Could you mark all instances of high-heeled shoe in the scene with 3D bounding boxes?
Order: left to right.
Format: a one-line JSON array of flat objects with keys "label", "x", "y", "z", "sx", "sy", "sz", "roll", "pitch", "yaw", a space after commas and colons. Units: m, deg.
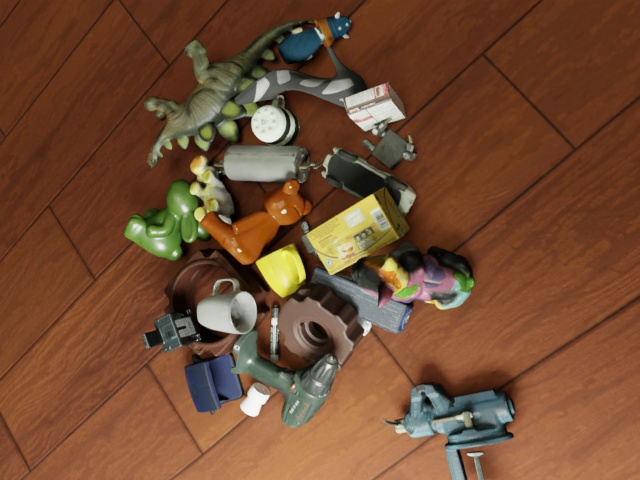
[{"label": "high-heeled shoe", "x": -0.034, "y": -0.280, "z": 1.073, "sx": 0.249, "sy": 0.086, "sz": 0.145, "roll": -25, "pitch": 99, "yaw": 7}]

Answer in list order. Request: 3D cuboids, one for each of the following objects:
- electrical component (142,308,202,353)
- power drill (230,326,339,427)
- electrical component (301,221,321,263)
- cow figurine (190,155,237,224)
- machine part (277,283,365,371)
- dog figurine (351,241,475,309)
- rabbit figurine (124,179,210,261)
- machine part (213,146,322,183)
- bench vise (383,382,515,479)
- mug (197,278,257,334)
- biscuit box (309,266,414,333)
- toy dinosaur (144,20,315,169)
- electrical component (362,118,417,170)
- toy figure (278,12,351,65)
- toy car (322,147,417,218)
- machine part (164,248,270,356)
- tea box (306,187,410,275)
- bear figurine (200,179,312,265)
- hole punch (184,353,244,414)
[{"label": "electrical component", "x": -0.300, "y": 0.184, "z": 1.083, "sx": 0.048, "sy": 0.119, "sz": 0.075, "roll": -26, "pitch": 78, "yaw": 20}, {"label": "power drill", "x": -0.071, "y": 0.256, "z": 1.061, "sx": 0.207, "sy": 0.086, "sz": 0.231, "roll": 25, "pitch": 129, "yaw": 14}, {"label": "electrical component", "x": -0.002, "y": -0.003, "z": 1.107, "sx": 0.063, "sy": 0.021, "sz": 0.094, "roll": -30, "pitch": 78, "yaw": 19}, {"label": "cow figurine", "x": -0.229, "y": -0.107, "z": 1.172, "sx": 0.068, "sy": 0.098, "sz": 0.167, "roll": -30, "pitch": 60, "yaw": 25}, {"label": "machine part", "x": -0.003, "y": 0.173, "z": 1.049, "sx": 0.180, "sy": 0.056, "sz": 0.179, "roll": 15, "pitch": 122, "yaw": 25}, {"label": "dog figurine", "x": 0.162, "y": 0.068, "z": 0.936, "sx": 0.192, "sy": 0.219, "sz": 0.108, "roll": 14, "pitch": 98, "yaw": 22}, {"label": "rabbit figurine", "x": -0.325, "y": -0.047, "z": 1.185, "sx": 0.159, "sy": 0.121, "sz": 0.170, "roll": 39, "pitch": 106, "yaw": 11}, {"label": "machine part", "x": -0.111, "y": -0.160, "z": 1.124, "sx": 0.243, "sy": 0.079, "sz": 0.079, "roll": 4, "pitch": 91, "yaw": 22}, {"label": "bench vise", "x": 0.245, "y": 0.367, "z": 0.946, "sx": 0.224, "sy": 0.128, "sz": 0.240, "roll": -15, "pitch": 71, "yaw": 12}, {"label": "mug", "x": -0.193, "y": 0.131, "z": 1.062, "sx": 0.107, "sy": 0.081, "sz": 0.109, "roll": -7, "pitch": 92, "yaw": 31}, {"label": "biscuit box", "x": 0.078, "y": 0.115, "z": 1.053, "sx": 0.203, "sy": 0.059, "sz": 0.062, "roll": 23, "pitch": 97, "yaw": 21}, {"label": "toy dinosaur", "x": -0.214, "y": -0.324, "z": 1.158, "sx": 0.198, "sy": 0.105, "sz": 0.471, "roll": 43, "pitch": 100, "yaw": 9}, {"label": "electrical component", "x": 0.137, "y": -0.184, "z": 1.040, "sx": 0.078, "sy": 0.045, "sz": 0.102, "roll": -46, "pitch": 74, "yaw": 14}, {"label": "toy figure", "x": -0.010, "y": -0.410, "z": 1.085, "sx": 0.154, "sy": 0.064, "sz": 0.058, "roll": -30, "pitch": 69, "yaw": -4}, {"label": "toy car", "x": 0.092, "y": -0.112, "z": 1.053, "sx": 0.202, "sy": 0.056, "sz": 0.073, "roll": 33, "pitch": 108, "yaw": 20}, {"label": "machine part", "x": -0.226, "y": 0.132, "z": 1.162, "sx": 0.201, "sy": 0.087, "sz": 0.201, "roll": -47, "pitch": 72, "yaw": 15}, {"label": "tea box", "x": 0.070, "y": -0.015, "z": 1.013, "sx": 0.170, "sy": 0.068, "sz": 0.098, "roll": -28, "pitch": 91, "yaw": 34}, {"label": "bear figurine", "x": -0.123, "y": -0.049, "z": 1.094, "sx": 0.132, "sy": 0.120, "sz": 0.196, "roll": 36, "pitch": 81, "yaw": 33}, {"label": "hole punch", "x": -0.245, "y": 0.314, "z": 1.169, "sx": 0.116, "sy": 0.092, "sz": 0.142, "roll": -22, "pitch": 85, "yaw": 24}]
